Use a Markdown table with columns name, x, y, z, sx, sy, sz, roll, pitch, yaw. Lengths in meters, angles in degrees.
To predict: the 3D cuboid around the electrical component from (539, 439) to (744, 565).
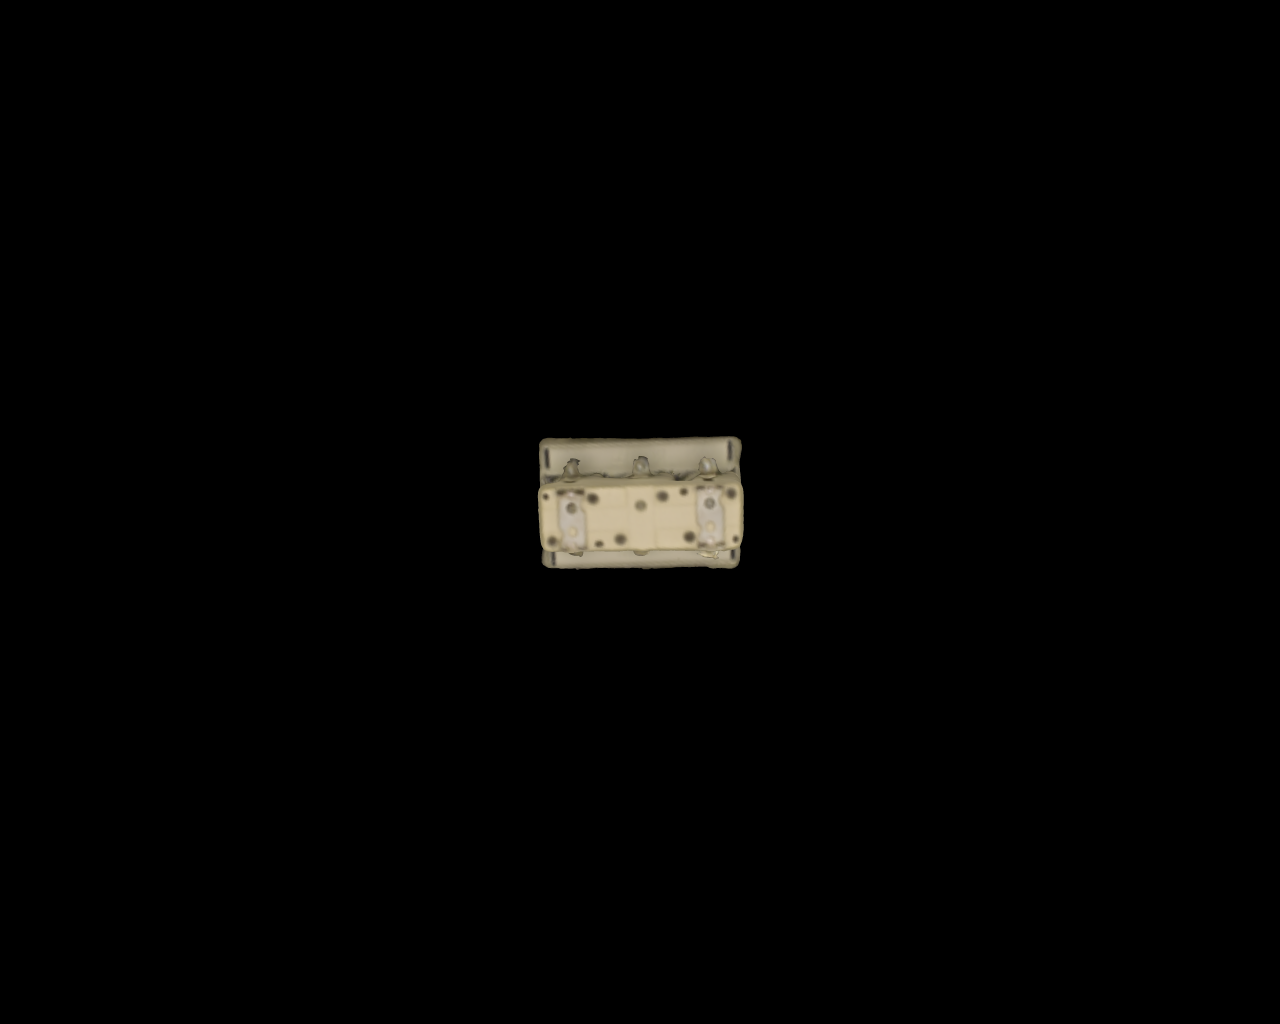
| name | x | y | z | sx | sy | sz | roll | pitch | yaw |
| --- | --- | --- | --- | --- | --- | --- | --- | --- | --- |
| electrical component | 0.001 | -0.003 | 0.650 | 0.121 | 0.078 | 0.063 | 0 | 13 | 0 |
